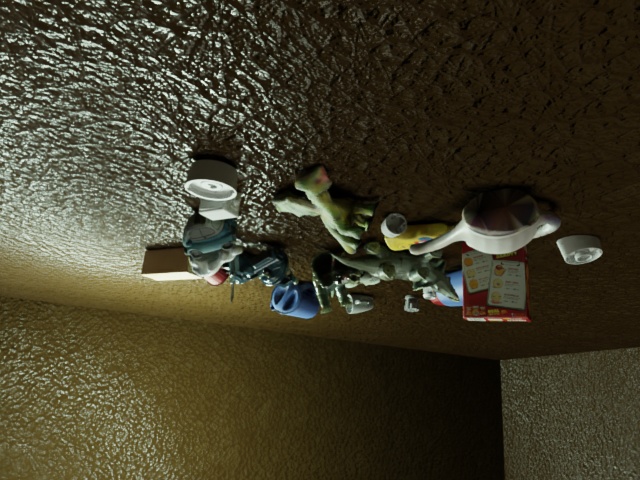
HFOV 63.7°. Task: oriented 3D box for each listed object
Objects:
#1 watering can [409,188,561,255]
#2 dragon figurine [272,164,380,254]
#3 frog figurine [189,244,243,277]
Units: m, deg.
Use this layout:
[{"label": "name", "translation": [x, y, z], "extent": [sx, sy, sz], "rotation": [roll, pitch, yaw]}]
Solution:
[{"label": "watering can", "translation": [0.362, -0.023, 1.165], "extent": [0.346, 0.106, 0.221], "rotation": [-10, 158, 15]}, {"label": "dragon figurine", "translation": [0.004, -0.062, 1.233], "extent": [0.243, 0.124, 0.403], "rotation": [23, 160, 3]}, {"label": "frog figurine", "translation": [-0.316, 0.049, 1.585], "extent": [0.159, 0.121, 0.139], "rotation": [-3, -166, -4]}]
